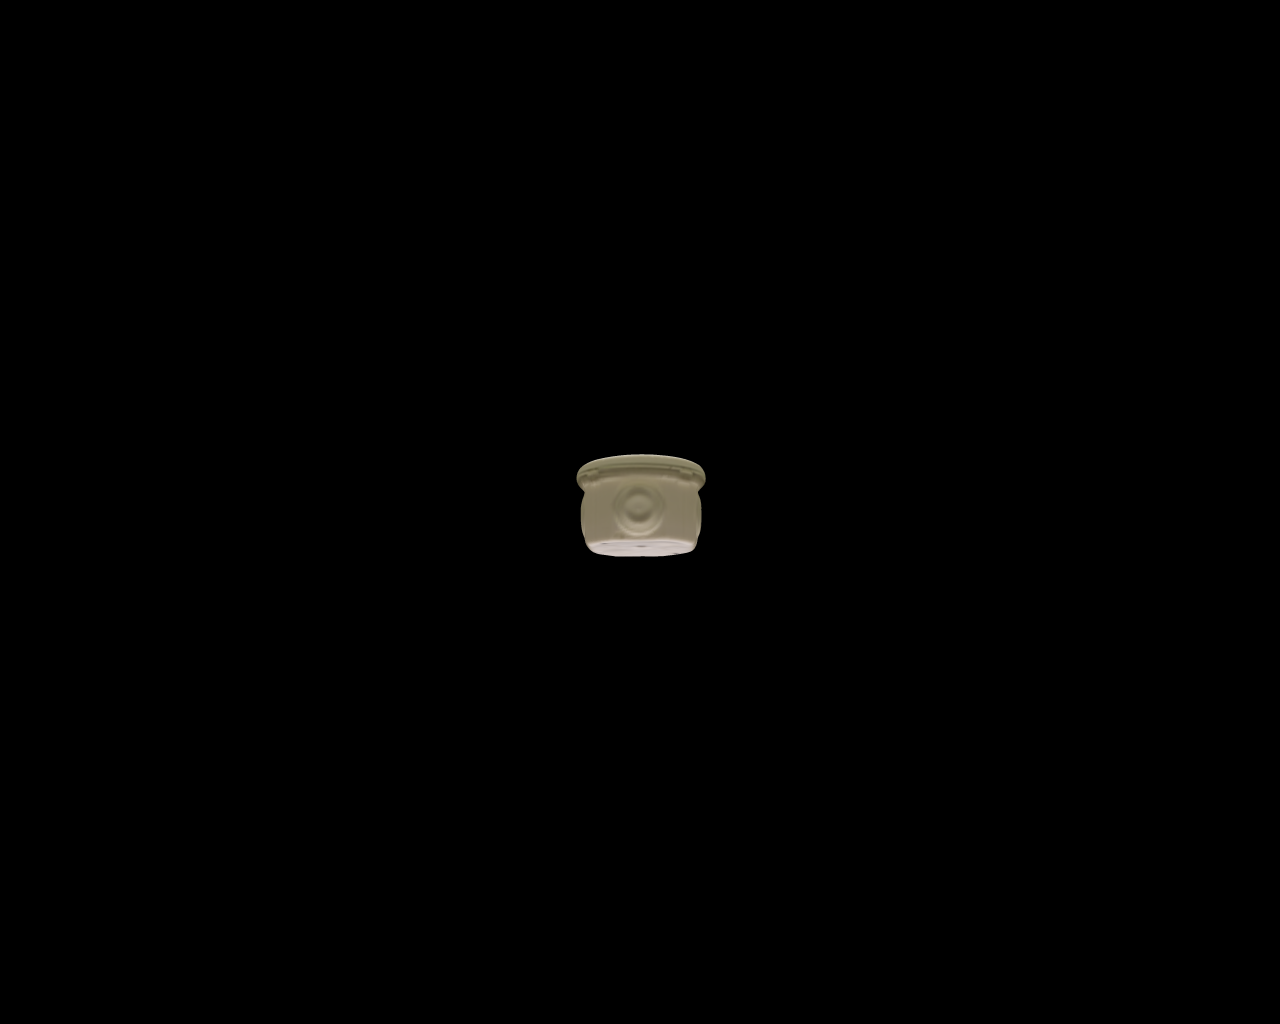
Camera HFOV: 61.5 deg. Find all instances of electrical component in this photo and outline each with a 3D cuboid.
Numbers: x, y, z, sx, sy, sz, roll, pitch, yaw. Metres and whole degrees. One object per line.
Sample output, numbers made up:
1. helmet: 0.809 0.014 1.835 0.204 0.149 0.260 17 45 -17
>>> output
1. electrical component: 0.001 -0.003 0.650 0.080 0.051 0.080 0 -11 0
